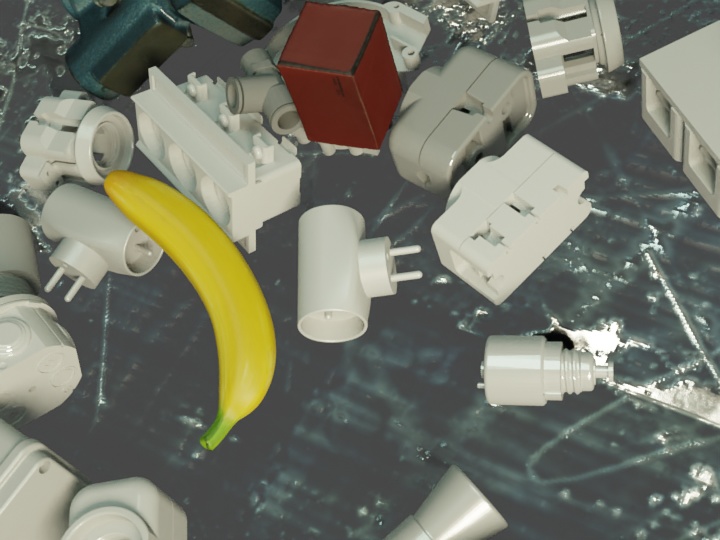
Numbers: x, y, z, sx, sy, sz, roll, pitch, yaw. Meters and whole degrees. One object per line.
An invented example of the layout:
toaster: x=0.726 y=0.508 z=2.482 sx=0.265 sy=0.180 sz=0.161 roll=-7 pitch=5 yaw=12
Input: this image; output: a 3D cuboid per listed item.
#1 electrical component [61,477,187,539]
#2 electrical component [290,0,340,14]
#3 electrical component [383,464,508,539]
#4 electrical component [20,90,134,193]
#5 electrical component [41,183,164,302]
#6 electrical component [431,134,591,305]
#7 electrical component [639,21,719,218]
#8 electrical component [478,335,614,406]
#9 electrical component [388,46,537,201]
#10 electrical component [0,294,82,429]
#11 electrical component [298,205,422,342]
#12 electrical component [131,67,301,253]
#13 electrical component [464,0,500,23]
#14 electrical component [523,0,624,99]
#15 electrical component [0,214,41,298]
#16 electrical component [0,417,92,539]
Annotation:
electrical component: x=-0.133 y=0.169 z=0.605 sx=0.054 sy=0.059 sz=0.095 roll=-11 pitch=58 yaw=9
electrical component: x=-0.049 y=-0.230 z=0.808 sx=0.079 sy=0.077 sz=0.044 roll=16 pitch=66 yaw=23
electrical component: x=0.042 y=0.143 z=0.584 sx=0.065 sy=0.044 sz=0.044 roll=-41 pitch=58 yaw=-5
electrical component: x=-0.202 y=-0.092 z=0.780 sx=0.057 sy=0.058 sz=0.078 roll=10 pitch=63 yaw=23
electrical component: x=-0.186 y=-0.014 z=0.737 sx=0.077 sy=0.043 sz=0.079 roll=21 pitch=68 yaw=25
electrical component: x=0.092 y=-0.034 z=0.669 sx=0.089 sy=0.050 sz=0.056 roll=-44 pitch=59 yaw=-12
electrical component: x=0.245 y=-0.077 z=0.645 sx=0.089 sy=0.061 sz=0.150 roll=-26 pitch=57 yaw=-1
electrical component: x=0.105 y=0.058 z=0.617 sx=0.078 sy=0.040 sz=0.040 roll=0 pitch=60 yaw=15
electrical component: x=0.065 y=-0.098 z=0.712 sx=0.059 sy=0.053 sz=0.095 roll=30 pitch=72 yaw=28
electrical component: x=-0.221 y=0.059 z=0.683 sx=0.080 sy=0.080 sz=0.051 roll=-41 pitch=64 yaw=-10
electrical component: x=0.000 y=0.000 z=0.677 sx=0.079 sy=0.044 sz=0.077 roll=-8 pitch=59 yaw=11
electrical component: x=-0.098 y=-0.081 z=0.740 sx=0.063 sy=0.078 sz=0.121 roll=-27 pitch=54 yaw=-28
electrical component: x=0.100 y=-0.225 z=0.769 sx=0.064 sy=0.081 sz=0.042 roll=-21 pitch=54 yaw=-24
electrical component: x=0.144 y=-0.157 z=0.724 sx=0.057 sy=0.058 sz=0.078 roll=-12 pitch=58 yaw=12
electrical component: x=-0.244 y=0.006 z=0.742 sx=0.043 sy=0.043 sz=0.081 roll=-22 pitch=57 yaw=2
electrical component: x=-0.218 y=0.151 z=0.628 sx=0.057 sy=0.078 sz=0.113 roll=26 pitch=70 yaw=30
